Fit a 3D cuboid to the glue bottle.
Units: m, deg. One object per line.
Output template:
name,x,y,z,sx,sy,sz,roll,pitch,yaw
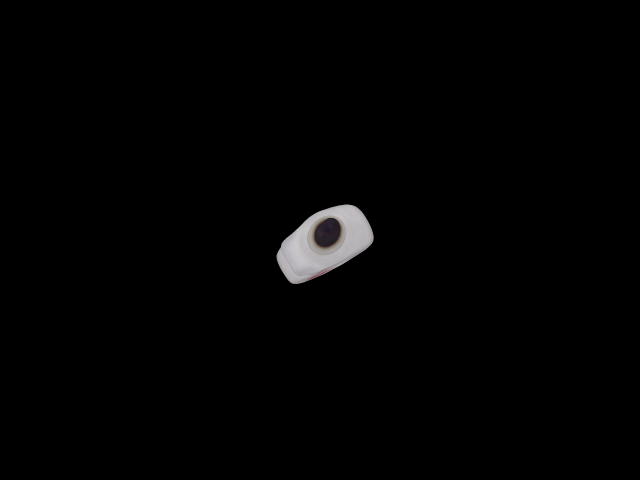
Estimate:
glue bottle,0.004,0.001,0.400,0.078,0.173,0.037,-32,86,-2
